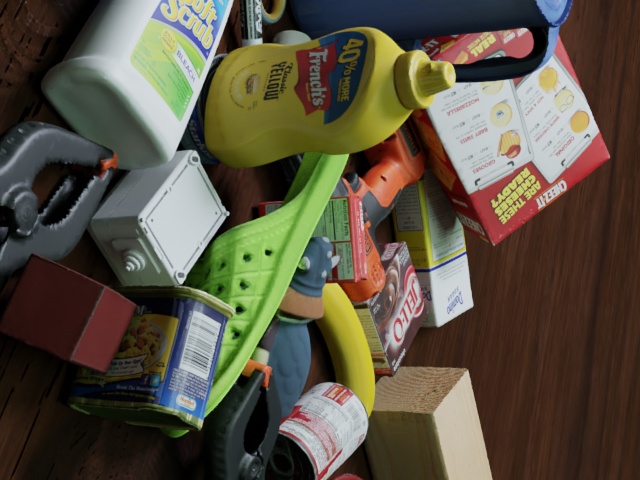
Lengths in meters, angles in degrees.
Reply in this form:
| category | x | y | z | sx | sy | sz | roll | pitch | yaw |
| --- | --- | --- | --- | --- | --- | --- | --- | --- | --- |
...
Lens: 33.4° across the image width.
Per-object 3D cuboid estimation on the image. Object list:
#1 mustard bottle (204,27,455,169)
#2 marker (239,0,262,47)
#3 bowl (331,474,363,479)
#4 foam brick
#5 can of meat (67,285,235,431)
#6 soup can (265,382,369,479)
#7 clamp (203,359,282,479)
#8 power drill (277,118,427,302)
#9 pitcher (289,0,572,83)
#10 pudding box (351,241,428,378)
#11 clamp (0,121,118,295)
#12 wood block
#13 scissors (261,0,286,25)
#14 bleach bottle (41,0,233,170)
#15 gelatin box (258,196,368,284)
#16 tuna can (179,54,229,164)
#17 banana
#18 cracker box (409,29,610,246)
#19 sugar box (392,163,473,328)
| category | x | y | z | sx | sy | sz | roll | pitch | yaw |
| --- | --- | --- | --- | --- | --- | --- | --- | --- | --- |
| mustard bottle | 0.008 | -0.107 | 0.779 | 0.058 | 0.192 | 0.096 | 44 | 51 | -48 |
| marker | -0.058 | -0.187 | 0.891 | 0.020 | 0.020 | 0.121 | -34 | 128 | -54 |
| bowl | -0.001 | 0.283 | 0.924 | 0.161 | 0.055 | 0.162 | 9 | 80 | -58 |
| foam brick | -0.155 | 0.048 | 0.663 | 0.078 | 0.053 | 0.051 | 65 | 48 | -75 |
| can of meat | -0.115 | 0.079 | 0.717 | 0.057 | 0.102 | 0.084 | 37 | 59 | -49 |
| soup can | -0.009 | 0.171 | 0.910 | 0.102 | 0.069 | 0.068 | -33 | 115 | -55 |
| clamp | -0.060 | 0.176 | 0.830 | 0.120 | 0.039 | 0.171 | 12 | 96 | -66 |
| power drill | 0.032 | -0.063 | 1.009 | 0.187 | 0.057 | 0.184 | -59 | 135 | -43 |
| pitcher | 0.097 | -0.230 | 0.954 | 0.144 | 0.243 | 0.149 | 43 | 52 | -48 |
| pudding box | 0.065 | 0.068 | 1.067 | 0.113 | 0.039 | 0.090 | -53 | 130 | -47 |
| clamp | -0.195 | -0.006 | 0.655 | 0.209 | 0.036 | 0.164 | -32 | 124 | -59 |
| wood block | 0.114 | 0.240 | 1.081 | 0.090 | 0.090 | 0.206 | -39 | 120 | -52 |
| scissors | -0.036 | -0.271 | 0.959 | 0.096 | 0.016 | 0.201 | 64 | 39 | -35 |
| bleach bottle | -0.112 | -0.176 | 0.785 | 0.102 | 0.068 | 0.250 | 54 | 42 | -43 |
| gelatin box | -0.006 | 0.001 | 0.909 | 0.030 | 0.089 | 0.073 | -7 | 93 | -68 |
| tuna can | -0.083 | -0.103 | 0.850 | 0.086 | 0.034 | 0.086 | 9 | 80 | -58 |
| banana | 0.017 | 0.100 | 0.988 | 0.069 | 0.037 | 0.198 | -40 | 120 | -53 |
| cracker box | 0.181 | -0.129 | 1.090 | 0.164 | 0.072 | 0.213 | -36 | 118 | -8 |
| sugar box | 0.119 | -0.001 | 1.157 | 0.093 | 0.048 | 0.176 | -19 | 106 | -55 |
